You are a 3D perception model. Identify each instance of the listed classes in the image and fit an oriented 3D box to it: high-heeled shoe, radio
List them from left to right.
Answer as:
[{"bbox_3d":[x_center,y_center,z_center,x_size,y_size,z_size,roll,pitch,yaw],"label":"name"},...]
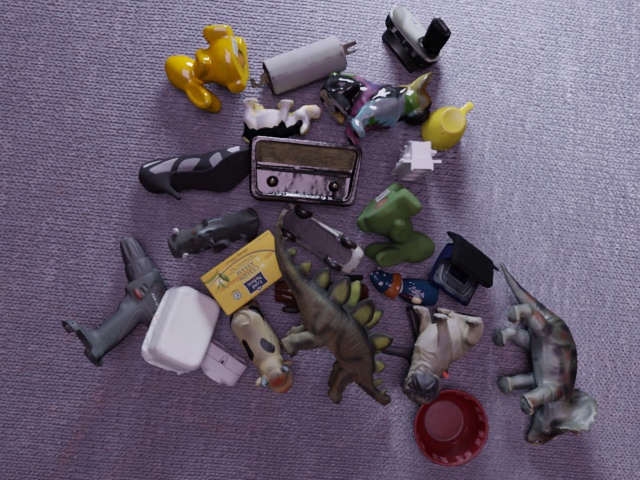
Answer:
[{"bbox_3d":[-0.257,-0.161,1.146,0.249,0.086,0.145,-32,52,-26],"label":"high-heeled shoe"},{"bbox_3d":[-0.035,-0.142,1.122,0.230,0.073,0.131,4,101,-10],"label":"radio"}]

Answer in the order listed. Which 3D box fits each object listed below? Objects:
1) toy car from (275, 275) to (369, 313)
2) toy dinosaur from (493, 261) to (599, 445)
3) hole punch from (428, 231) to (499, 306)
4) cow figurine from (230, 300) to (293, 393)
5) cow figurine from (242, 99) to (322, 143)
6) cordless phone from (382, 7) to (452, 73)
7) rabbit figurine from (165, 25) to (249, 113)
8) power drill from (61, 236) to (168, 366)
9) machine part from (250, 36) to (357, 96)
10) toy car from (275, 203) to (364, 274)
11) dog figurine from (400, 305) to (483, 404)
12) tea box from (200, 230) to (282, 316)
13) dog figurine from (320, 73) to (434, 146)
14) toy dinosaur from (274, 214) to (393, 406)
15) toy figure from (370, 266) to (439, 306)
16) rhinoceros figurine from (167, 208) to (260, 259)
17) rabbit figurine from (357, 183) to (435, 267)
[{"bbox_3d":[0.005,0.115,1.148,0.202,0.053,0.089,3,91,-6],"label":"toy car"},{"bbox_3d":[0.487,0.247,1.153,0.192,0.131,0.404,2,83,-17],"label":"toy dinosaur"},{"bbox_3d":[0.306,0.065,1.158,0.142,0.116,0.092,35,127,0],"label":"hole punch"},{"bbox_3d":[-0.115,0.222,1.096,0.085,0.127,0.195,-30,88,-2],"label":"cow figurine"},{"bbox_3d":[-0.081,-0.248,1.146,0.167,0.068,0.098,2,93,-1],"label":"cow figurine"},{"bbox_3d":[0.205,-0.439,1.120,0.089,0.184,0.146,-39,91,-1],"label":"cordless phone"},{"bbox_3d":[-0.240,-0.351,1.131,0.173,0.122,0.162,-6,98,9],"label":"rabbit figurine"},{"bbox_3d":[-0.401,0.133,1.074,0.207,0.086,0.232,-38,101,-40],"label":"power drill"},{"bbox_3d":[-0.033,-0.372,1.151,0.243,0.079,0.079,-23,90,-5],"label":"machine part"},{"bbox_3d":[-0.002,-0.003,1.142,0.202,0.056,0.073,34,95,7],"label":"toy car"},{"bbox_3d":[0.259,0.243,1.116,0.172,0.121,0.190,7,93,-14],"label":"dog figurine"},{"bbox_3d":[-0.149,0.066,1.105,0.169,0.068,0.098,-38,94,-9],"label":"tea box"},{"bbox_3d":[0.133,-0.307,1.150,0.219,0.108,0.191,-34,88,-10],"label":"dog figurine"},{"bbox_3d":[0.021,0.167,1.089,0.198,0.105,0.471,-38,106,3],"label":"toy dinosaur"},{"bbox_3d":[0.178,0.103,1.155,0.154,0.064,0.057,15,101,-5],"label":"toy figure"},{"bbox_3d":[-0.216,-0.010,1.106,0.190,0.112,0.073,-18,92,-13],"label":"rhinoceros figurine"},{"bbox_3d":[0.170,-0.010,1.137,0.159,0.121,0.170,-42,106,-1],"label":"rabbit figurine"}]
